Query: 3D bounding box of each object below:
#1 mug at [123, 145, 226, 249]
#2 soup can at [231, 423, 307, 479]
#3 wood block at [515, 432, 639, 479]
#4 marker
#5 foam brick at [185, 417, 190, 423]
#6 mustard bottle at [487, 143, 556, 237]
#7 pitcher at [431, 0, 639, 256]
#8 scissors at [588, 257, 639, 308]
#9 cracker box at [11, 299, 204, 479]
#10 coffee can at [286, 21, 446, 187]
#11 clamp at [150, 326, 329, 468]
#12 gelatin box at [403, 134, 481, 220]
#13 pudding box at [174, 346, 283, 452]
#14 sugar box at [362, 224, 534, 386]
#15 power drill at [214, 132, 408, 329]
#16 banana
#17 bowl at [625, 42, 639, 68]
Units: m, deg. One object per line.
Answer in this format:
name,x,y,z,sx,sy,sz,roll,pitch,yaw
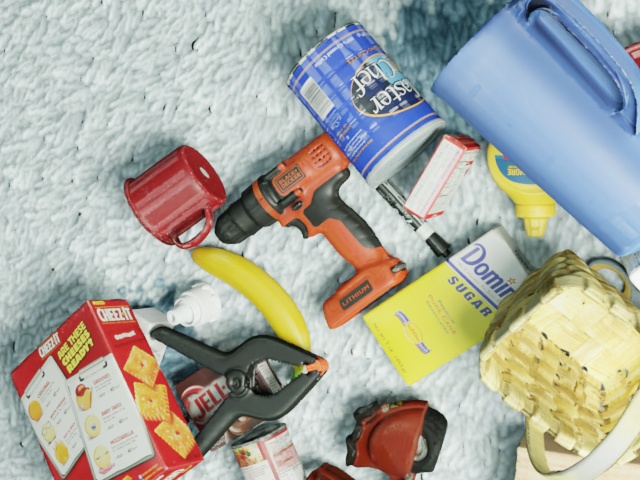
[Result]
mug,-0.156,-0.044,1.199,0.082,0.093,0.117,-34,59,15
soup can,-0.051,0.267,1.210,0.069,0.068,0.102,-23,88,21
wood block,0.304,0.251,1.064,0.206,0.090,0.090,5,98,19
marker,0.097,-0.027,1.148,0.020,0.020,0.121,-45,80,19
foam brick,-0.207,0.219,1.271,0.078,0.053,0.051,34,107,13
mustard bottle,0.217,-0.099,1.074,0.096,0.058,0.191,0,96,15
pitcher,0.231,-0.108,0.964,0.243,0.149,0.145,46,104,6
scissors,0.337,0.082,1.073,0.096,0.016,0.202,-25,87,22
cracker box,-0.244,0.199,1.211,0.164,0.072,0.214,-40,67,27
coffee can,0.047,-0.140,1.109,0.103,0.102,0.140,-42,81,19
clamp,-0.094,0.150,1.187,0.210,0.036,0.164,-22,81,19
gelatin box,0.126,-0.067,1.104,0.030,0.073,0.089,33,106,15
pudding box,-0.101,0.179,1.234,0.114,0.039,0.090,-33,83,20
sugar box,0.142,0.070,1.128,0.176,0.048,0.093,-36,84,22
power drill,-0.008,0.001,1.170,0.185,0.057,0.188,-37,83,21
banana,-0.069,0.072,1.211,0.070,0.037,0.198,-41,81,19
bowl,0.332,-0.113,1.031,0.162,0.055,0.162,2,97,20
